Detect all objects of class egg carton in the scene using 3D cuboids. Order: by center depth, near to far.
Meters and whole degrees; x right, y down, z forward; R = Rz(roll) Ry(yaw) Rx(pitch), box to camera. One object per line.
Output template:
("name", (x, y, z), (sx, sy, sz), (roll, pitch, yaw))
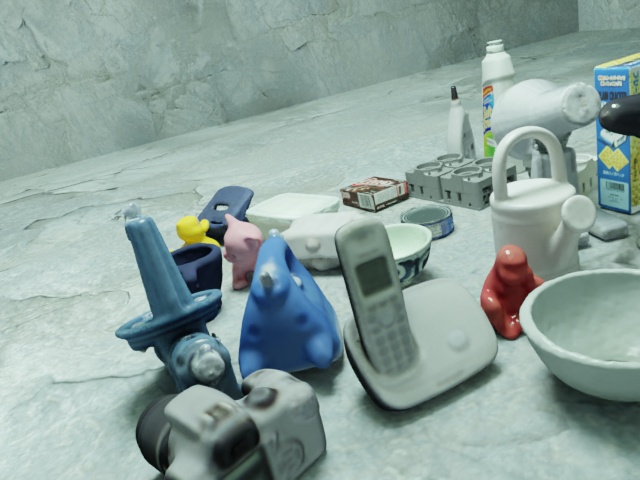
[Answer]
("egg carton", (0.008, 0.003, 0.898), (0.150, 0.069, 0.107), (-3, 23, 23))

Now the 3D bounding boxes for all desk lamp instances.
("desk lamp", (0.343, -0.124, 0.829), (0.118, 0.214, 0.203), (-15, 21, -5))

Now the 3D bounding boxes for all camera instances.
("camera", (-0.090, 0.164, 0.498), (0.136, 0.101, 0.143), (9, 30, 44))

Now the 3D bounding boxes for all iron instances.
("iron", (-0.046, 0.057, 0.691), (0.118, 0.142, 0.258), (-12, 21, 1))

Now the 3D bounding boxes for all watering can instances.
("watering can", (0.261, -0.039, 0.686), (0.101, 0.194, 0.172), (-25, 24, -29))

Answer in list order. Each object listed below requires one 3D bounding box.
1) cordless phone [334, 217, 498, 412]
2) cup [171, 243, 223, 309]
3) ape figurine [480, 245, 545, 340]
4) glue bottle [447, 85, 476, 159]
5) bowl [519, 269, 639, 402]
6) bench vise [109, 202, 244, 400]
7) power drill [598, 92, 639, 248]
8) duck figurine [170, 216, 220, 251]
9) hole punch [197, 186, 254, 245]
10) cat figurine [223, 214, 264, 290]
("cordless phone", (0.088, 0.057, 0.552), (0.148, 0.185, 0.093), (-22, 23, -22))
("cup", (-0.171, 0.066, 0.804), (0.092, 0.095, 0.117), (-16, 21, -9))
("ape figurine", (0.211, 0.050, 0.630), (0.077, 0.092, 0.076), (-10, 21, 6))
("glue bottle", (0.293, -0.239, 1.208), (0.037, 0.173, 0.078), (6, 28, 40))
("bowl", (0.268, 0.093, 0.512), (0.167, 0.075, 0.167), (-11, 21, 5))
("bench vise", (-0.144, 0.069, 0.605), (0.206, 0.220, 0.122), (8, 29, 43))
("power drill", (0.437, -0.089, 0.692), (0.230, 0.209, 0.075), (-19, 22, -15))
("duck figurine", (-0.231, 0.001, 1.017), (0.077, 0.086, 0.105), (7, 28, 41))
("hole punch", (-0.180, -0.049, 1.108), (0.108, 0.091, 0.101), (6, 28, 39))
("cat figurine", (-0.119, 0.008, 0.891), (0.067, 0.118, 0.127), (-15, 21, -7))
